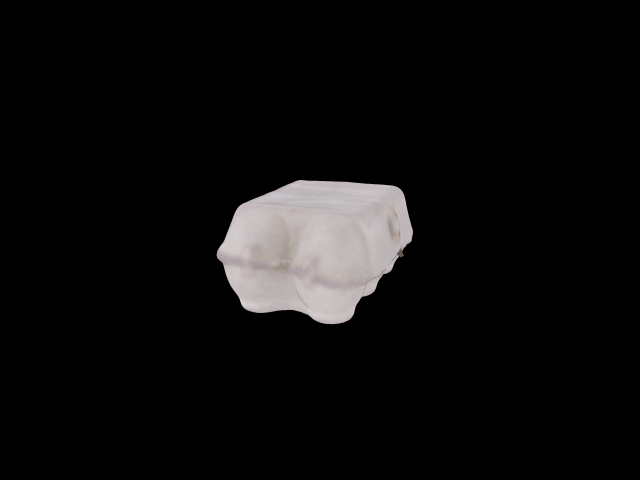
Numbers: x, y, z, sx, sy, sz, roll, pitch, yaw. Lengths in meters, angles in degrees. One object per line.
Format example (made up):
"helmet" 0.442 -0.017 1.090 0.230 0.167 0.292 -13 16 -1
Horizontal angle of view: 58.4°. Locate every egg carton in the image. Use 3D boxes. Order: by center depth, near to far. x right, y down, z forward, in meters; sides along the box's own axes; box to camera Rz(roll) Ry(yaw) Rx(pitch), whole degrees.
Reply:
"egg carton" 0.004 0.001 0.400 0.107 0.069 0.150 6 17 19
